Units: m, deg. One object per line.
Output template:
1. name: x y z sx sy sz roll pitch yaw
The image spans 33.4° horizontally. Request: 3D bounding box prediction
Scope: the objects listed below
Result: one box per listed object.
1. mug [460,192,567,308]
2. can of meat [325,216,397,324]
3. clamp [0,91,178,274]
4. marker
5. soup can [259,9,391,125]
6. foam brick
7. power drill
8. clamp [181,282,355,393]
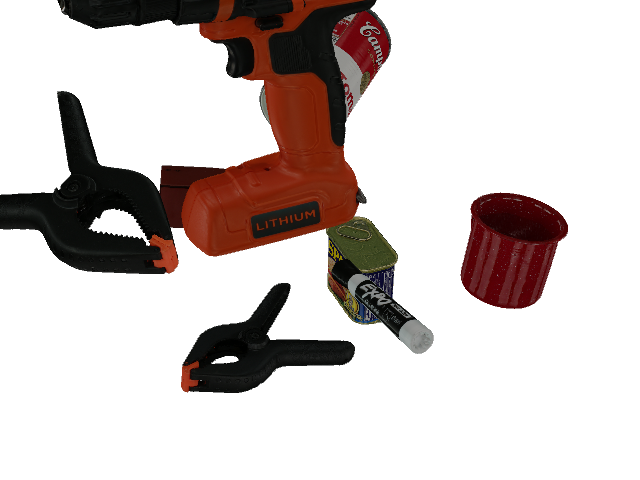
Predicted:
1. mug: 0.177 0.005 1.035 0.093 0.081 0.117 -6 35 -24
2. can of meat: 0.045 0.036 1.226 0.057 0.084 0.102 -13 38 -18
3. clamp: -0.188 -0.039 0.840 0.210 0.164 0.036 22 -32 22
4. marker: 0.041 0.043 0.755 0.020 0.020 0.121 0 23 -29
5. soup can: 0.004 -0.131 0.829 0.069 0.068 0.102 0 44 37
6. foam brick: -0.137 -0.047 1.164 0.078 0.051 0.053 3 28 -8
7. power drill: -0.043 -0.084 0.580 0.184 0.188 0.057 -13 39 -19
8. clamp: -0.065 0.097 1.042 0.171 0.039 0.120 -12 36 -28
